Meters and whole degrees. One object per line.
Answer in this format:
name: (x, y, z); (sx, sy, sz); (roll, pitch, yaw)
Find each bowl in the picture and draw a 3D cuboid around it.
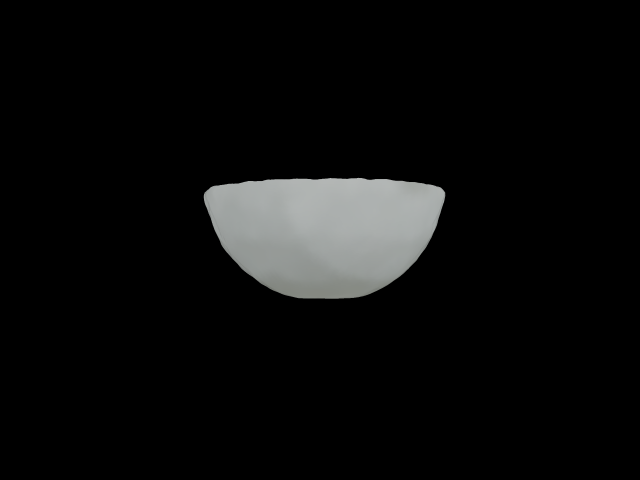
bowl: (0.004, 0.001, 0.400); (0.167, 0.075, 0.167); (0, 0, 0)
